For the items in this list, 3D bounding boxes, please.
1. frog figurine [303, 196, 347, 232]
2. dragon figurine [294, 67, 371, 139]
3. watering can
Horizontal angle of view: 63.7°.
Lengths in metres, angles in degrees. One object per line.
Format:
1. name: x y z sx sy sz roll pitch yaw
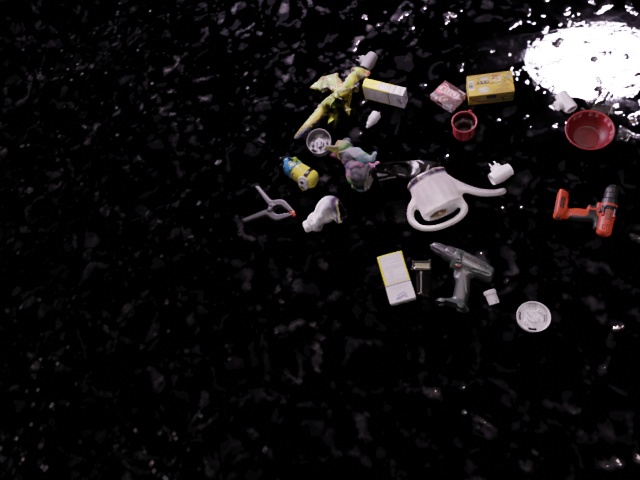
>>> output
1. frog figurine: 0.006 -0.097 1.928 0.159 0.120 0.141 -11 34 19
2. dragon figurine: 0.036 -0.591 2.141 0.410 0.120 0.248 -29 48 3
3. watering can: 0.461 -0.166 1.842 0.347 0.102 0.228 -26 65 5
